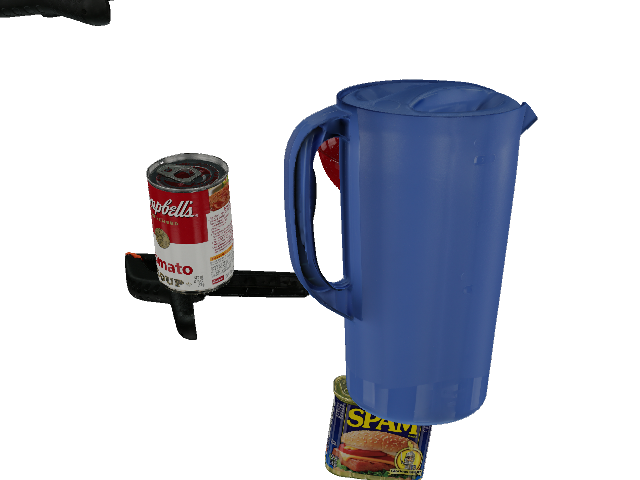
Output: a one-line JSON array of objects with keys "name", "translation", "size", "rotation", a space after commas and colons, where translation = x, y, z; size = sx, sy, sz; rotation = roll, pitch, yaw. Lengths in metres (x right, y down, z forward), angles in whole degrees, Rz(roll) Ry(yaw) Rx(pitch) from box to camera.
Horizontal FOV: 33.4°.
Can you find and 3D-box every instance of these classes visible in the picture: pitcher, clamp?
[{"name": "pitcher", "translation": [0.065, 0.008, 0.780], "size": [0.149, 0.243, 0.144], "rotation": [9, 20, 22]}, {"name": "clamp", "translation": [-0.137, 0.048, 1.084], "size": [0.210, 0.036, 0.164], "rotation": [12, 21, 35]}, {"name": "clamp", "translation": [-0.190, -0.190, 0.803], "size": [0.172, 0.039, 0.120], "rotation": [13, 24, 29]}]

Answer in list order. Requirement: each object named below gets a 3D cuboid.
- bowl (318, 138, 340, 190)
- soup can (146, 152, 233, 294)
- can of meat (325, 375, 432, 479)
[{"name": "bowl", "translation": [0.067, -0.083, 1.206], "size": [0.162, 0.055, 0.162], "rotation": [6, 27, -3]}, {"name": "soup can", "translation": [-0.109, -0.014, 0.904], "size": [0.068, 0.102, 0.068], "rotation": [-1, 30, 0]}, {"name": "can of meat", "translation": [0.057, 0.184, 1.035], "size": [0.102, 0.084, 0.057], "rotation": [8, 16, -2]}]
